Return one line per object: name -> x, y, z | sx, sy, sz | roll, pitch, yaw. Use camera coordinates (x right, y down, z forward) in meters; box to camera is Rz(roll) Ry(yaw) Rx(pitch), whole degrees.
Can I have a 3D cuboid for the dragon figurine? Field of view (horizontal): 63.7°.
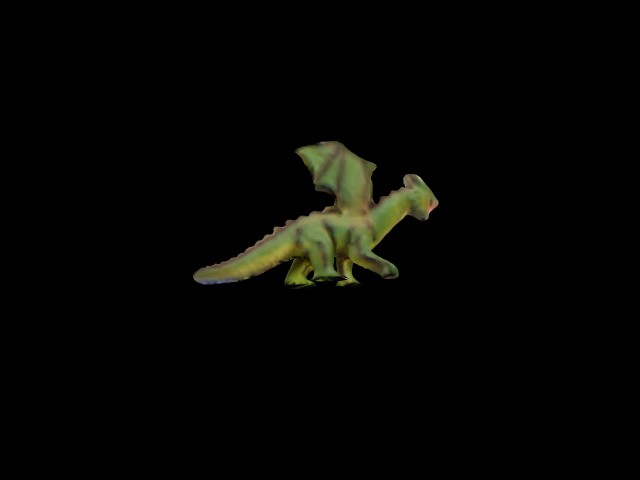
dragon figurine -> 0.003, -0.043, 0.850 | 0.410, 0.245, 0.121 | 1, -11, -7
